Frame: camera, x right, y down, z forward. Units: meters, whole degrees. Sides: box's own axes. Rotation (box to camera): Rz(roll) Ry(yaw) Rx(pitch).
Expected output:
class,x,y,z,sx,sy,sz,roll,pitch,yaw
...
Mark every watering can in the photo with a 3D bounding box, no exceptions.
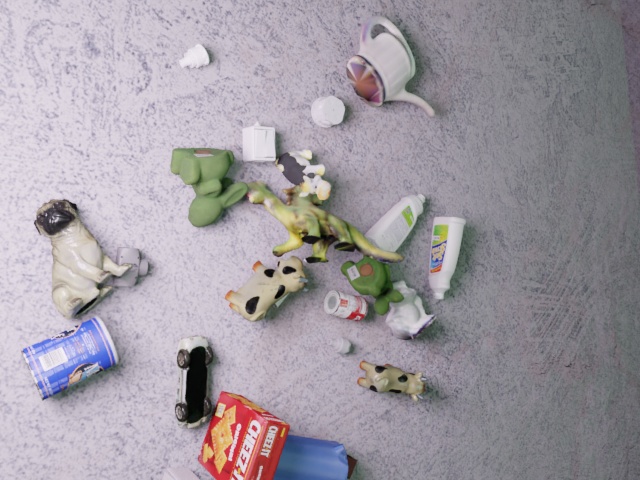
class,x,y,z,sx,sy,sz,roll,pitch,yaw
watering can,0.201,-0.449,1.444,0.228,0.104,0.343,-45,115,-26

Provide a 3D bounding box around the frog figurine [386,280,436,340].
class,x,y,z,sx,sy,sz,roll,pitch,yaw
frog figurine,0.243,0.206,1.507,0.139,0.120,0.161,-35,75,-21

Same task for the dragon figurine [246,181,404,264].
class,x,y,z,sx,sy,sz,roll,pitch,yaw
dragon figurine,0.004,-0.063,1.258,0.409,0.119,0.248,10,51,-22
